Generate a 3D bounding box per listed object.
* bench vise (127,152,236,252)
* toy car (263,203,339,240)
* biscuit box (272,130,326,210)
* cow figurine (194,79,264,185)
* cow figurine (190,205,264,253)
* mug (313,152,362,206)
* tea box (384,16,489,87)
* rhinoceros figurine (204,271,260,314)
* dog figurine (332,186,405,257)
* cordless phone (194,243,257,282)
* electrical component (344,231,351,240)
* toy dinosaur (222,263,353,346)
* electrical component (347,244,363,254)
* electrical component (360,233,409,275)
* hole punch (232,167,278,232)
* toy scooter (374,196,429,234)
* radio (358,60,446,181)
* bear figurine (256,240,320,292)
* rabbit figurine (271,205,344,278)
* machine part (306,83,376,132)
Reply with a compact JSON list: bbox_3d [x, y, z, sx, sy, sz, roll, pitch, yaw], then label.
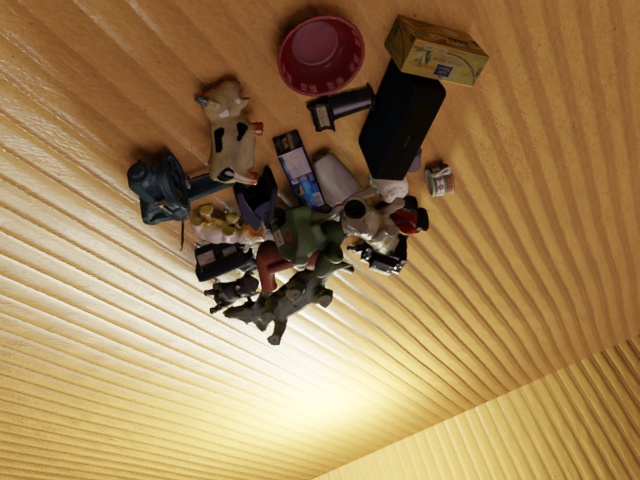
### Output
[{"bbox_3d":[-0.274,-0.104,1.117,0.241,0.129,0.223,-17,145,5],"label":"bench vise"},{"bbox_3d":[-0.048,-0.044,1.325,0.202,0.056,0.073,-6,140,-13],"label":"toy car"},{"bbox_3d":[-0.043,-0.147,1.196,0.059,0.063,0.202,-20,143,3],"label":"biscuit box"},{"bbox_3d":[-0.175,-0.204,1.017,0.127,0.086,0.194,2,103,-21],"label":"cow figurine"},{"bbox_3d":[-0.209,-0.014,1.243,0.167,0.068,0.098,16,147,9],"label":"cow figurine"},{"bbox_3d":[0.034,-0.143,1.210,0.081,0.109,0.107,-31,99,10],"label":"mug"},{"bbox_3d":[0.220,-0.355,1.017,0.169,0.098,0.068,4,135,-23],"label":"tea box"},{"bbox_3d":[-0.229,0.140,1.417,0.112,0.073,0.190,-10,168,-40],"label":"rhinoceros figurine"},{"bbox_3d":[0.113,-0.028,1.286,0.172,0.121,0.190,23,157,7],"label":"dog figurine"},{"bbox_3d":[-0.229,0.065,1.381,0.147,0.089,0.184,-22,161,6],"label":"cordless phone"},{"bbox_3d":[0.071,-0.035,1.390,0.078,0.045,0.102,20,129,-36],"label":"electrical component"},{"bbox_3d":[-0.069,0.147,1.457,0.405,0.192,0.131,-32,113,14],"label":"toy dinosaur"},{"bbox_3d":[0.123,0.024,1.479,0.094,0.021,0.063,7,169,-27],"label":"electrical component"},{"bbox_3d":[0.170,0.028,1.411,0.115,0.134,0.058,17,134,-4],"label":"electrical component"},{"bbox_3d":[-0.149,-0.089,1.177,0.092,0.142,0.115,-4,126,-20],"label":"hole punch"},{"bbox_3d":[0.199,-0.062,1.383,0.135,0.075,0.183,-9,159,24],"label":"toy scooter"},{"bbox_3d":[0.159,-0.244,1.100,0.073,0.131,0.229,1,138,-23],"label":"radio"},{"bbox_3d":[-0.057,0.052,1.361,0.196,0.120,0.131,-1,135,8],"label":"bear figurine"},{"bbox_3d":[-0.003,-0.004,1.239,0.170,0.159,0.121,-6,151,-40],"label":"rabbit figurine"},{"bbox_3d":[0.047,-0.271,1.103,0.139,0.039,0.084,-19,133,5],"label":"machine part"}]
